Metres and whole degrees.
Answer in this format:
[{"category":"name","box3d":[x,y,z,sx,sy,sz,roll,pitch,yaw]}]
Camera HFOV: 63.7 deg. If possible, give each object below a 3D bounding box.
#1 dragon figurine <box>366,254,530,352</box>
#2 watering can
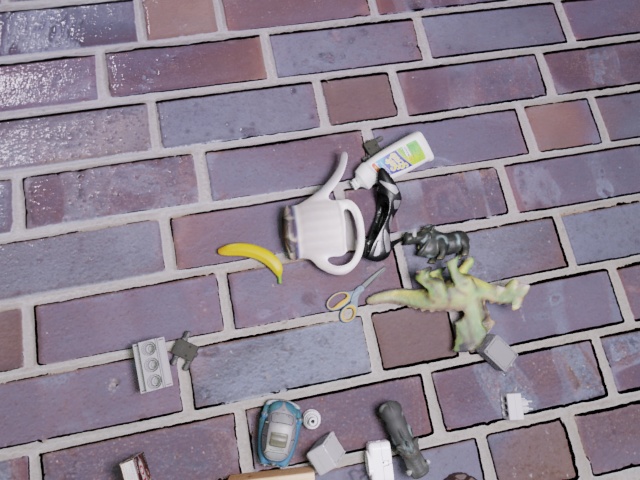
[{"category":"dragon figurine","box3d":[0.355,0.182,1.381,0.409,0.121,0.246,-25,74,6]},{"category":"watering can","box3d":[0.004,-0.072,1.427,0.224,0.103,0.351,-6,77,-6]}]
